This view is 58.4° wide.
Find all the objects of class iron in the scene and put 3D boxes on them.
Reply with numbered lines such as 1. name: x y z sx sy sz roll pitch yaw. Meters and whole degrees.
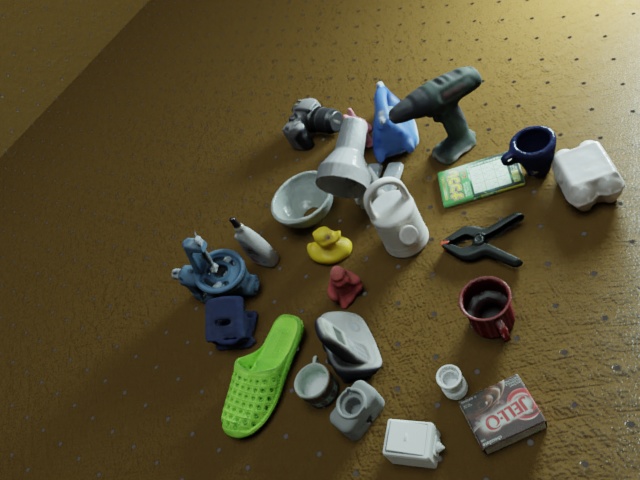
1. iron: 0.169 -0.323 1.452 0.118 0.142 0.258 -17 47 17

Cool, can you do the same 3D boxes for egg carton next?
1. egg carton: 0.526 -0.130 1.136 0.107 0.070 0.150 -20 46 14

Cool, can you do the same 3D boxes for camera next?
1. camera: -0.017 -0.331 1.595 0.136 0.101 0.143 16 63 38

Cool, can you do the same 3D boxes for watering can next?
1. watering can: 0.158 -0.053 1.196 0.101 0.195 0.172 -46 46 -11

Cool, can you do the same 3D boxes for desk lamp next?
1. desk lamp: 0.089 -0.161 1.312 0.117 0.214 0.203 1 55 31

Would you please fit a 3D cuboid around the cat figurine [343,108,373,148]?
1. cat figurine: 0.093 -0.293 1.488 0.067 0.118 0.127 -22 46 13

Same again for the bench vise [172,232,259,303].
1. bench vise: -0.273 0.073 1.322 0.207 0.220 0.121 -18 47 16

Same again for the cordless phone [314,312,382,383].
1. cordless phone: 0.035 0.175 1.083 0.094 0.186 0.147 -31 45 4

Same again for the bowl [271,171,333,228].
1. bowl: -0.033 -0.087 1.420 0.167 0.075 0.167 -16 48 18

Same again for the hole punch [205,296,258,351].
1. hole punch: -0.203 0.186 1.279 0.108 0.091 0.101 -10 50 23

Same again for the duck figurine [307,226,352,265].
1. duck figurine: 0.012 0.005 1.309 0.104 0.086 0.077 -10 50 23

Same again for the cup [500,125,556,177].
1. cup: 0.440 -0.171 1.202 0.117 0.095 0.091 -29 45 6

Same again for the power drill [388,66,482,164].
1. power drill: 0.277 -0.278 1.305 0.230 0.209 0.075 -39 45 -4

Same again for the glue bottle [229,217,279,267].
1. glue bottle: -0.166 0.001 1.353 0.077 0.174 0.037 8 59 35

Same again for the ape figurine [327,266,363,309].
1. ape figurine: 0.047 0.090 1.214 0.077 0.092 0.076 -17 47 17
